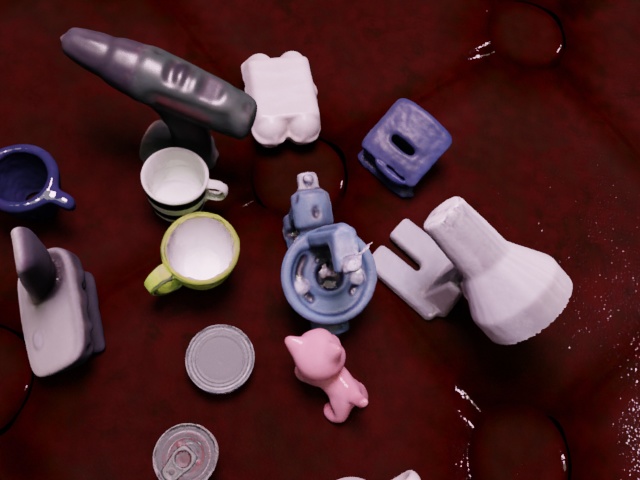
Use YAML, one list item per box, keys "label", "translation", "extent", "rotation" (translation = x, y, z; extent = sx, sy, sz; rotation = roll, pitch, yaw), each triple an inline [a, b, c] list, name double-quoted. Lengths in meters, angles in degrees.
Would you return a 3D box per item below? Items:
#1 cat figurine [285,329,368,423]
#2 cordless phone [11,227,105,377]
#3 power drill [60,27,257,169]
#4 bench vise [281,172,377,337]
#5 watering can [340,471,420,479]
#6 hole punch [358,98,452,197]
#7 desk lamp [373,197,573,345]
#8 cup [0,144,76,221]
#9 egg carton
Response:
- label: "cat figurine"
  translation: [0.013, 0.160, 0.707]
  extent: [0.067, 0.117, 0.127]
  rotation: [-39, 81, -19]
- label: "cordless phone"
  translation: [-0.313, 0.071, 0.648]
  extent: [0.094, 0.185, 0.147]
  rotation: [-17, 74, -14]
- label: "power drill"
  translation: [-0.196, -0.166, 0.736]
  extent: [0.229, 0.208, 0.076]
  rotation: [16, 69, -3]
- label: "bench vise"
  translation: [-0.004, 0.008, 0.702]
  extent: [0.122, 0.219, 0.207]
  rotation: [-27, 77, -17]
- label: "watering can"
  translation: [0.049, 0.323, 0.616]
  extent: [0.101, 0.194, 0.173]
  rotation: [25, 69, 0]
- label: "hole punch"
  translation: [0.124, -0.134, 0.841]
  extent: [0.108, 0.091, 0.101]
  rotation: [41, 70, 6]
- label: "desk lamp"
  translation: [0.180, 0.039, 0.725]
  extent: [0.203, 0.213, 0.118]
  rotation: [40, 70, 6]
- label: "cup"
  translation: [-0.358, -0.057, 0.733]
  extent: [0.118, 0.095, 0.092]
  rotation: [25, 69, 0]
- label: "egg carton"
  translation: [-0.057, -0.208, 0.848]
  extent: [0.107, 0.069, 0.150]
  rotation: [-9, 73, -12]
